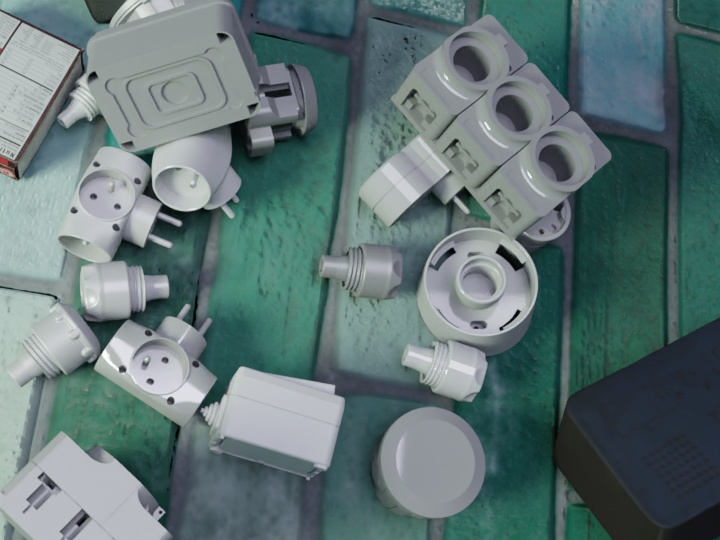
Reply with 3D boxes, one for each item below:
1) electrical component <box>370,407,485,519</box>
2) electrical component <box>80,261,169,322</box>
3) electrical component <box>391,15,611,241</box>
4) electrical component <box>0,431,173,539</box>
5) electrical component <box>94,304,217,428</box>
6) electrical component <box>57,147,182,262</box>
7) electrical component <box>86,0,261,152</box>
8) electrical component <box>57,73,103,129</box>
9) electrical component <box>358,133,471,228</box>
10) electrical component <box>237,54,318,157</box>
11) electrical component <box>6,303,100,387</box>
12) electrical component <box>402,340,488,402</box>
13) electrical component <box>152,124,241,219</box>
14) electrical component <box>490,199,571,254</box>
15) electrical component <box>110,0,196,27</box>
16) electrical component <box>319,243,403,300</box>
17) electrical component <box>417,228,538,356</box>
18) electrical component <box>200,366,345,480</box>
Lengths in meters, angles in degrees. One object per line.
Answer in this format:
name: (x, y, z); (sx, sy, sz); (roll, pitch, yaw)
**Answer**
electrical component: (0.048, 0.145, 0.800); (0.080, 0.051, 0.080); (5, 71, -14)
electrical component: (-0.171, 0.015, 0.785); (0.062, 0.043, 0.043); (-5, 73, -19)
electrical component: (0.112, -0.113, 0.841); (0.089, 0.061, 0.150); (-39, 87, -24)
electrical component: (-0.172, 0.158, 0.678); (0.089, 0.150, 0.061); (43, 67, 1)
electrical component: (-0.137, 0.061, 0.779); (0.077, 0.044, 0.079); (34, 64, -3)
electrical component: (-0.173, -0.041, 0.803); (0.079, 0.044, 0.077); (23, 67, -8)
electrical component: (-0.135, -0.144, 0.786); (0.113, 0.078, 0.057); (-16, 43, 6)
electrical component: (-0.207, -0.132, 0.829); (0.035, 0.035, 0.061); (43, 69, 1)
electrical component: (0.071, -0.079, 0.881); (0.138, 0.052, 0.073); (-42, 87, -24)
electrical component: (-0.068, -0.133, 0.857); (0.057, 0.058, 0.078); (-12, 75, -16)
electrical component: (-0.219, 0.057, 0.758); (0.062, 0.048, 0.048); (-38, 85, -15)
electrical component: (0.064, 0.075, 0.833); (0.062, 0.043, 0.043); (19, 68, -8)
electrical component: (-0.117, -0.073, 0.823); (0.079, 0.043, 0.077); (53, 30, -34)
electrical component: (0.139, -0.043, 0.892); (0.055, 0.047, 0.055); (5, 71, -14)
electrical component: (-0.150, -0.191, 0.842); (0.080, 0.080, 0.051); (-32, 88, -23)
electrical component: (0.000, 0.000, 0.840); (0.062, 0.043, 0.043); (6, 70, -13)
electrical component: (0.095, 0.017, 0.863); (0.099, 0.064, 0.099); (0, 71, -1)
electrical component: (-0.066, 0.106, 0.775); (0.096, 0.061, 0.061); (18, 68, -9)
